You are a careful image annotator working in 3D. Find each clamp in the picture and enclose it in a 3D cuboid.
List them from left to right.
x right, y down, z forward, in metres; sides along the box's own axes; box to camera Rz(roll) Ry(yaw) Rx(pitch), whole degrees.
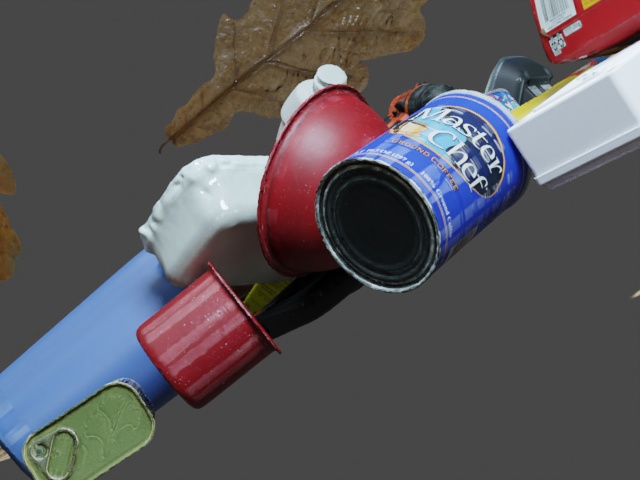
[{"bbox_3d":[0.028,0.020,0.944,0.210,0.036,0.164,-34,10,17],"label":"clamp"}]

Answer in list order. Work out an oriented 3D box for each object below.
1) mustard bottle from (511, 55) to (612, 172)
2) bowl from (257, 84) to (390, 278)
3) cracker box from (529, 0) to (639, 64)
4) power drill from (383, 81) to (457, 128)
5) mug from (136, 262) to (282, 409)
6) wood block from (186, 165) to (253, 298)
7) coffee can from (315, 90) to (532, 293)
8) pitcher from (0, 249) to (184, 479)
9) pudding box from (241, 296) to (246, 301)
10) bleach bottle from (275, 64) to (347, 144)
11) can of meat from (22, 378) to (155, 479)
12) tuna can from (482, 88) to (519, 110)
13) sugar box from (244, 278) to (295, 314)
[{"bbox_3d":[0.236,-0.125,0.927,0.192,0.058,0.096,-32,-4,12],"label":"mustard bottle"},{"bbox_3d":[0.020,-0.039,0.845,0.055,0.162,0.161,20,37,30],"label":"bowl"},{"bbox_3d":[0.294,-0.198,0.805,0.213,0.072,0.164,-12,-6,-24],"label":"cracker box"},{"bbox_3d":[0.070,-0.106,1.212,0.187,0.057,0.184,-40,7,-6],"label":"power drill"},{"bbox_3d":[-0.093,0.076,0.851,0.081,0.093,0.117,-39,20,-5],"label":"mug"},{"bbox_3d":[-0.105,0.002,1.136,0.090,0.090,0.206,-3,-21,-14],"label":"wood block"},{"bbox_3d":[0.077,-0.038,0.776,0.103,0.103,0.140,-31,4,46],"label":"coffee can"},{"bbox_3d":[-0.184,0.115,0.986,0.242,0.149,0.145,-39,17,-13],"label":"pitcher"},{"bbox_3d":[-0.110,0.101,1.157,0.114,0.039,0.089,-30,4,44],"label":"pudding box"},{"bbox_3d":[0.000,-0.071,1.092,0.068,0.102,0.251,-58,-13,-40],"label":"bleach bottle"},{"bbox_3d":[-0.184,0.157,0.868,0.102,0.057,0.084,-34,1,-7],"label":"can of meat"},{"bbox_3d":[0.156,-0.102,1.017,0.086,0.034,0.086,-28,-25,-14],"label":"tuna can"},{"bbox_3d":[-0.007,0.001,1.035,0.176,0.048,0.093,-58,-5,26],"label":"sugar box"}]
